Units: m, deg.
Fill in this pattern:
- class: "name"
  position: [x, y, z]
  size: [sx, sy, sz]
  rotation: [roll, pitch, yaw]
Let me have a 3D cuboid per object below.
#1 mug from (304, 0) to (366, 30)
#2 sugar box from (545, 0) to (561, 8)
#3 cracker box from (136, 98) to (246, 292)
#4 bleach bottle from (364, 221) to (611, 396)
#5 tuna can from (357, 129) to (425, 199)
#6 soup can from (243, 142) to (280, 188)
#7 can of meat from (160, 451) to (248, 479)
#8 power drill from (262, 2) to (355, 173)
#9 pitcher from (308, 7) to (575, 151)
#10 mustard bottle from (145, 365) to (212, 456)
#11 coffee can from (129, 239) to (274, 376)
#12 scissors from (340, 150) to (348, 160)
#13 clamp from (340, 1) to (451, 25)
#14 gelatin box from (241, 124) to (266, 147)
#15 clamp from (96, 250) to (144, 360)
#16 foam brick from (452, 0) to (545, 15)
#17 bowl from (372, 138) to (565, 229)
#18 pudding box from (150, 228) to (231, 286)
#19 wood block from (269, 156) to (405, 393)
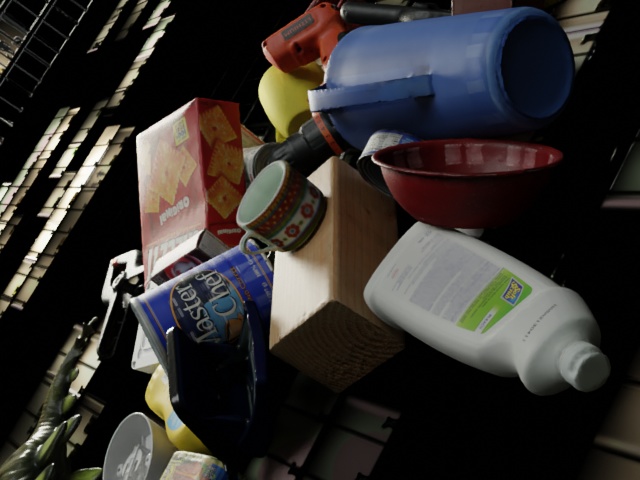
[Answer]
- class: "mug"
  position: [0.032, -0.277, 1.361]
  size: [0.093, 0.081, 0.117]
  rotation: [-42, 29, 25]
- class: "sugar box"
  position: [0.238, -0.284, 1.067]
  size: [0.177, 0.048, 0.093]
  rotation: [-17, 46, 50]
- class: "cracker box"
  position: [-0.161, -0.049, 1.324]
  size: [0.164, 0.071, 0.214]
  rotation: [-19, 72, 51]
- class: "bleach bottle"
  position: [0.129, 0.061, 0.821]
  size: [0.102, 0.068, 0.251]
  rotation: [-53, 28, 0]
- class: "tuna can"
  position: [0.081, -0.070, 1.029]
  size: [0.086, 0.086, 0.033]
  rotation: [-7, 51, 57]
- class: "soup can"
  position: [-0.079, -0.086, 1.334]
  size: [0.102, 0.068, 0.068]
  rotation: [-2, 57, 57]
- class: "can of meat"
  position: [-0.122, 0.252, 1.020]
  size: [0.102, 0.057, 0.084]
  rotation: [-7, 50, 55]
- class: "power drill"
  position: [-0.002, -0.174, 1.232]
  size: [0.184, 0.057, 0.188]
  rotation: [-31, 54, 7]
- class: "pitcher"
  position: [0.112, -0.150, 1.016]
  size: [0.243, 0.145, 0.149]
  rotation: [3, 58, 57]
- class: "mustard bottle"
  position: [-0.120, 0.172, 1.107]
  size: [0.096, 0.058, 0.192]
  rotation: [-46, 25, -5]
- class: "coffee can"
  position: [-0.110, 0.075, 1.094]
  size: [0.140, 0.103, 0.103]
  rotation: [-27, 23, -12]
- class: "scissors"
  position: [0.039, -0.155, 1.279]
  size: [0.096, 0.016, 0.201]
  rotation: [-1, 58, 61]
- class: "clamp"
  position: [0.104, -0.246, 1.183]
  size: [0.172, 0.120, 0.039]
  rotation: [-153, 58, -61]
- class: "gelatin box"
  position: [-0.106, -0.136, 1.416]
  size: [0.030, 0.089, 0.073]
  rotation: [-52, 26, 3]
- class: "clamp"
  position: [-0.277, 0.075, 1.509]
  size: [0.164, 0.036, 0.210]
  rotation: [-56, 24, -2]
- class: "foam brick"
  position: [0.175, -0.228, 1.052]
  size: [0.052, 0.051, 0.078]
  rotation: [-23, 30, -37]
- class: "bowl"
  position: [0.124, -0.047, 0.904]
  size: [0.162, 0.161, 0.055]
  rotation: [-147, 53, -64]
- class: "pudding box"
  position: [-0.119, 0.047, 1.193]
  size: [0.090, 0.113, 0.039]
  rotation: [-31, 30, 40]
- class: "wood block"
  position: [0.016, 0.028, 1.017]
  size: [0.091, 0.090, 0.206]
  rotation: [-39, 30, 30]
